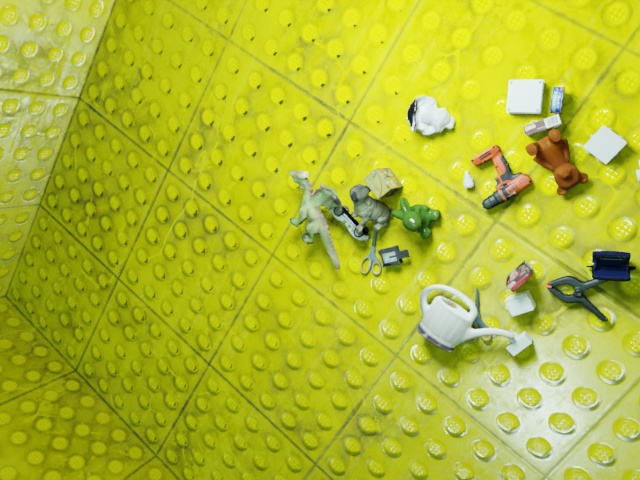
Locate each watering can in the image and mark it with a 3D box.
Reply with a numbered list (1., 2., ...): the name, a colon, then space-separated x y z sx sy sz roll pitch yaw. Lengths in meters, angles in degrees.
1. watering can: 0.500 0.313 1.868 0.351 0.104 0.221 36 111 22

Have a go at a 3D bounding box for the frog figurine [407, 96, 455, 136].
1. frog figurine: 0.398 -0.444 1.845 0.159 0.122 0.137 1 90 -11

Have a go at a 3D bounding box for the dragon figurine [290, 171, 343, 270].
1. dragon figurine: 0.006 -0.101 1.998 0.413 0.124 0.238 52 141 12
